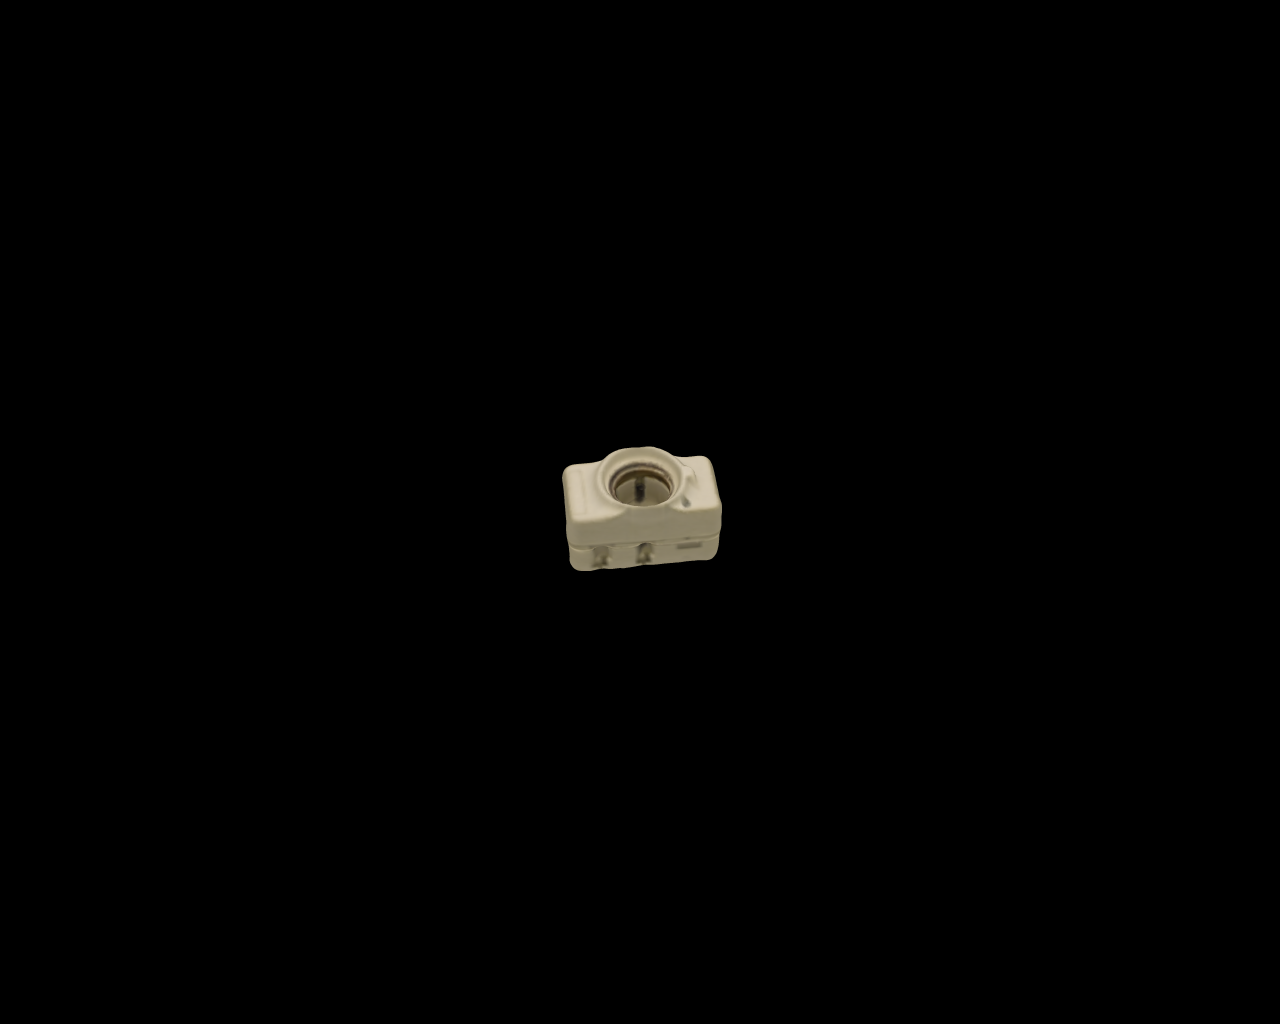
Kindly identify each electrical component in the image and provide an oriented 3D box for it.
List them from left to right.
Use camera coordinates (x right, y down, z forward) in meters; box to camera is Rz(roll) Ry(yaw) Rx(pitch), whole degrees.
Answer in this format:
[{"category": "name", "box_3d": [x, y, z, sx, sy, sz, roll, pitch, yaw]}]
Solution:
[{"category": "electrical component", "box_3d": [0.001, -0.003, 0.650, 0.089, 0.050, 0.055, -4, -43, -4]}]
